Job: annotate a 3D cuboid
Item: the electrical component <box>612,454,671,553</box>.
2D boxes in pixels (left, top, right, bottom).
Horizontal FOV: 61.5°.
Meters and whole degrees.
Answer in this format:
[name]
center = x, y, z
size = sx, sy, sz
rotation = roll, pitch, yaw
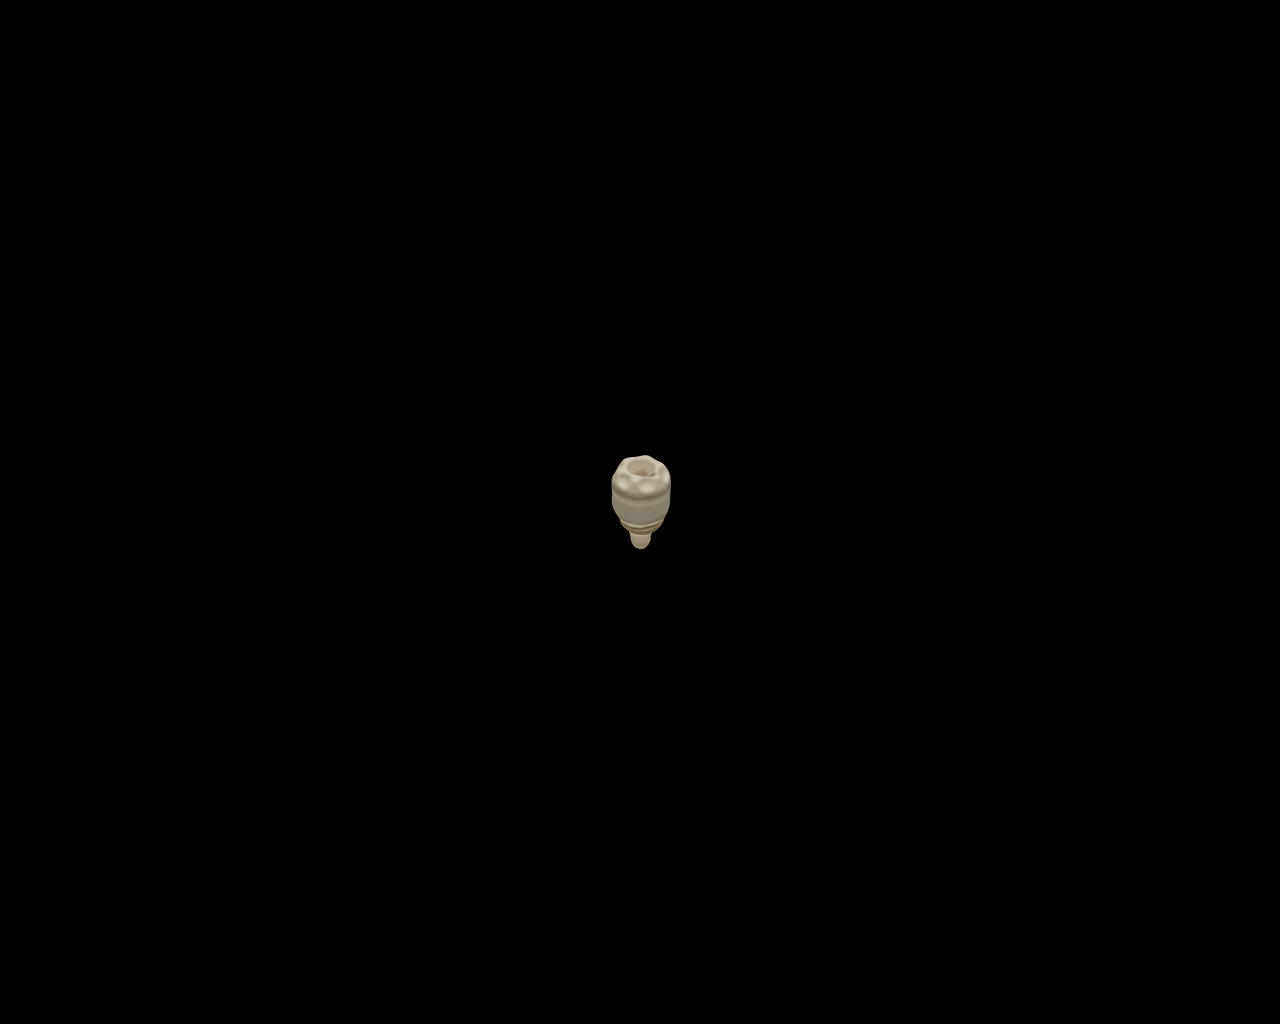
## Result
[electrical component]
center = 0.001, -0.003, 0.650
size = 0.035, 0.061, 0.035
rotation = 0, 36, 0
